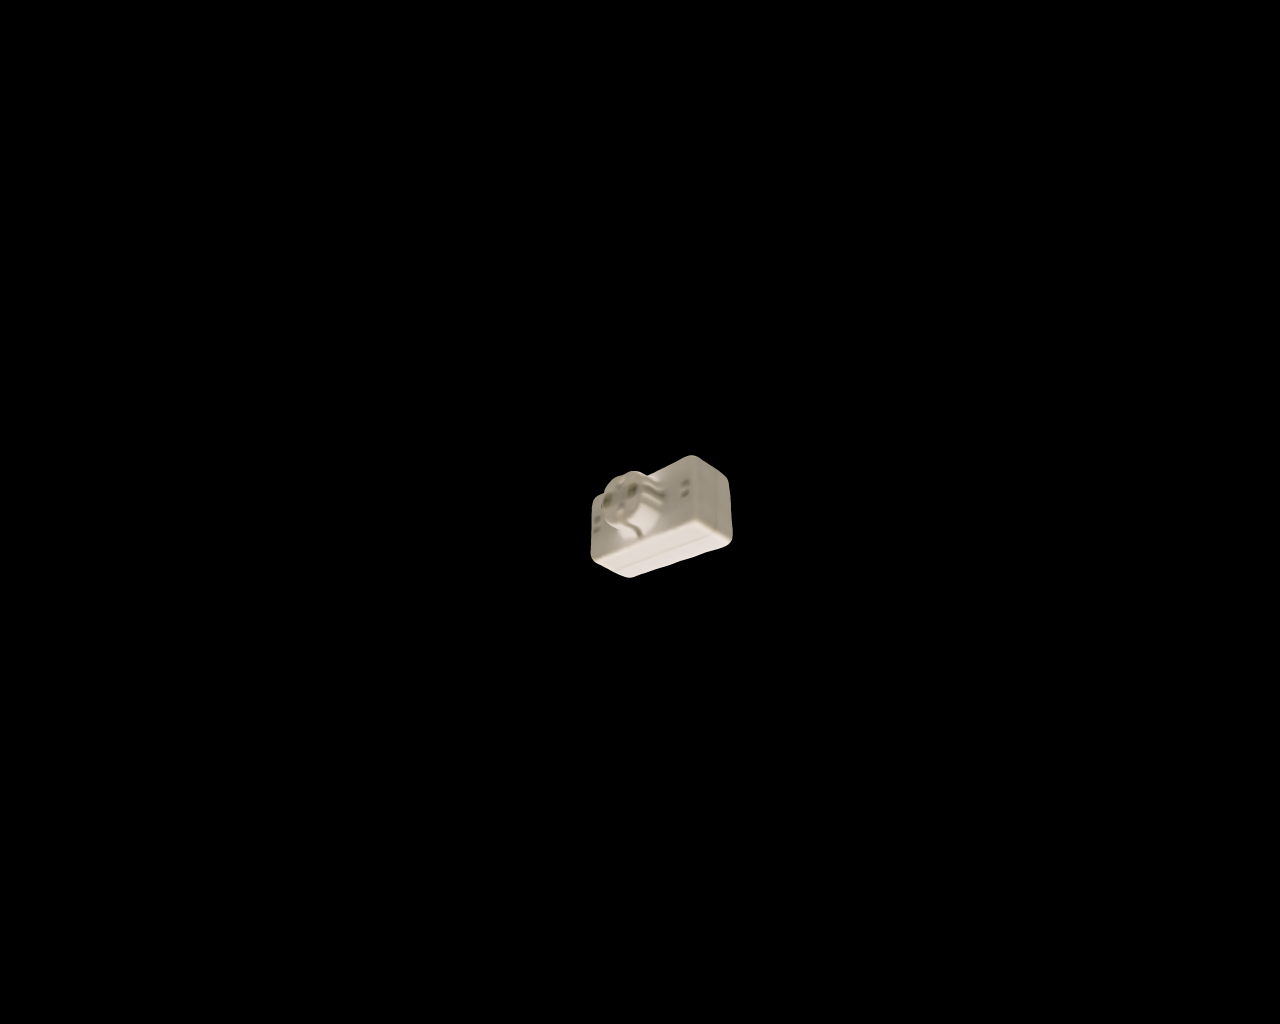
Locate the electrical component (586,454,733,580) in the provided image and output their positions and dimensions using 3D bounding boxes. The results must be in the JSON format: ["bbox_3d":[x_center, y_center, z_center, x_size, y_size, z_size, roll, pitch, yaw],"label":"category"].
[{"bbox_3d":[0.001,-0.003,0.650,0.083,0.047,0.075,-22,-36,34],"label":"electrical component"}]
